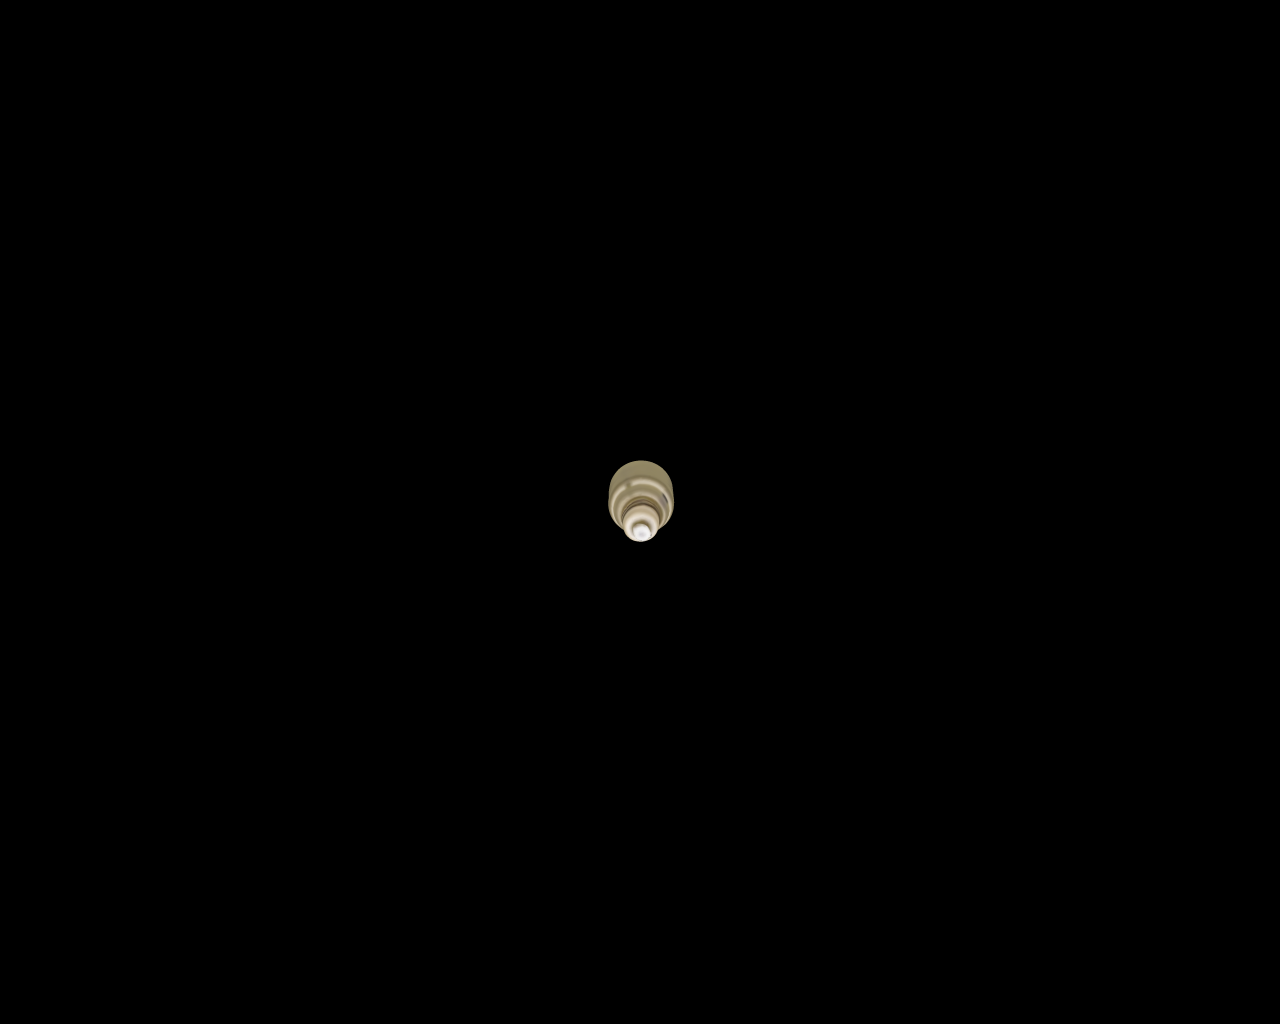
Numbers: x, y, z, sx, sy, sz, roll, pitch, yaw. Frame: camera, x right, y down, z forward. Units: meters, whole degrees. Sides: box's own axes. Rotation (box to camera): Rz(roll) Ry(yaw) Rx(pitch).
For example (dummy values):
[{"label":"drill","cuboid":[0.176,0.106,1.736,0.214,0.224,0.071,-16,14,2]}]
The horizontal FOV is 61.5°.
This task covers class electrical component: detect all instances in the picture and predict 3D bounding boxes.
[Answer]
[{"label":"electrical component","cuboid":[0.001,-0.003,0.650,0.040,0.040,0.078,0,24,0]}]
